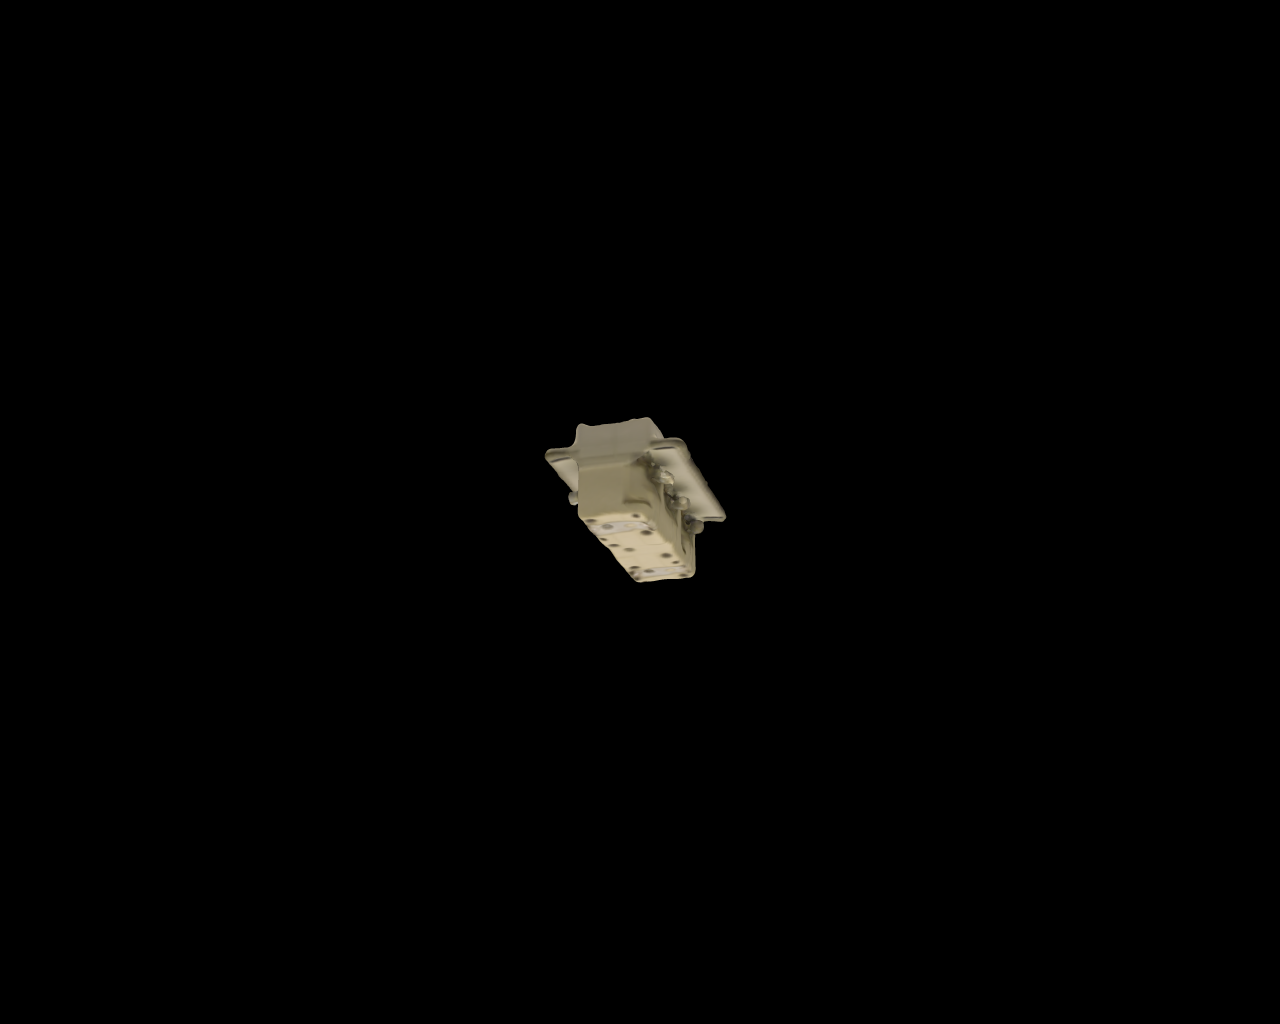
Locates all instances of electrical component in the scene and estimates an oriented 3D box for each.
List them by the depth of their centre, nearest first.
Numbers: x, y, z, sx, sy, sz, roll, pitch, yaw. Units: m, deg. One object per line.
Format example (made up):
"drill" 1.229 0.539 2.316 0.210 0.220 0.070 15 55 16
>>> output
"electrical component" 0.001 -0.003 0.650 0.079 0.063 0.121 -6 -23 14
